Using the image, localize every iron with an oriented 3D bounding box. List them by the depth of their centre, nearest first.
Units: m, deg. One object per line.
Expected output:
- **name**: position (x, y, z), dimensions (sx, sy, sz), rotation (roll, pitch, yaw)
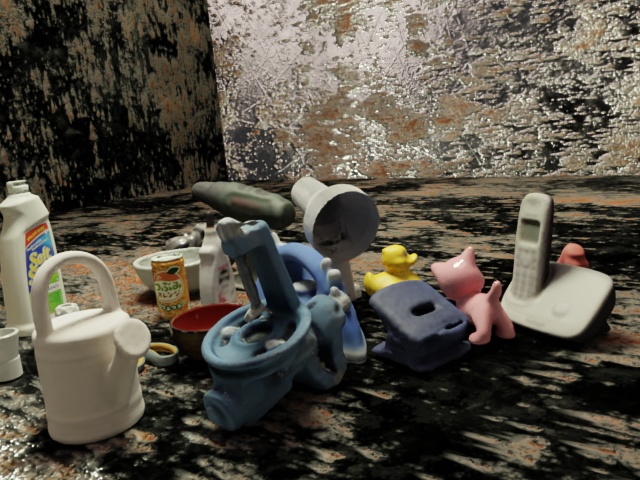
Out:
- **iron**: position (-0.013, 0.071, 0.822), dimensions (0.119, 0.141, 0.257), rotation (-12, 13, -29)

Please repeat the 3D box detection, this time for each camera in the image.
- **camera**: position (-0.256, 0.020, 1.275), dimensions (0.143, 0.101, 0.136), rotation (-13, 14, -33)

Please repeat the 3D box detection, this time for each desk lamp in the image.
- **desk lamp**: position (0.009, 0.003, 0.964), dimensions (0.118, 0.214, 0.202), rotation (-10, 13, -24)

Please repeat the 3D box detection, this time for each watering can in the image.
- **watering can**: position (-0.246, 0.107, 0.614), dimensions (0.172, 0.194, 0.101), rotation (-2, 12, 14)

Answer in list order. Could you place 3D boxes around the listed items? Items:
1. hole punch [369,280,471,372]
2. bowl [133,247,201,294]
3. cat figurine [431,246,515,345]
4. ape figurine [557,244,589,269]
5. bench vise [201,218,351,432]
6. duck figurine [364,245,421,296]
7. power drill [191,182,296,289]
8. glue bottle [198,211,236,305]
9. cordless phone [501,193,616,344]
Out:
- **hole punch**: position (0.129, 0.104, 0.728), dimensions (0.109, 0.091, 0.100), rotation (-14, 15, -37)
- **bowl**: position (-0.274, 0.067, 1.118), dimensions (0.167, 0.075, 0.167), rotation (-5, 12, 1)
- **cat figurine**: position (0.209, 0.070, 0.796), dimensions (0.067, 0.118, 0.127), rotation (-9, 13, -21)
- **ape figurine**: position (0.385, 0.052, 0.876), dimensions (0.077, 0.092, 0.076), rotation (-4, 12, 6)
- **bench vise**: position (-0.053, 0.073, 0.636), dimensions (0.121, 0.220, 0.208), rotation (1, 13, 25)
- **duck figurine**: position (0.126, 0.052, 0.997), dimensions (0.105, 0.086, 0.077), rotation (-7, 12, -11)
- **power drill**: position (-0.150, -0.011, 1.113), dimensions (0.228, 0.208, 0.076), rotation (2, 13, 29)
- **glue bottle**: position (-0.182, 0.036, 0.984), dimensions (0.037, 0.173, 0.078), rotation (-1, 12, 19)
- **cordless phone**: position (0.314, 0.033, 0.762), dimensions (0.094, 0.185, 0.147), rotation (-12, 13, -29)
